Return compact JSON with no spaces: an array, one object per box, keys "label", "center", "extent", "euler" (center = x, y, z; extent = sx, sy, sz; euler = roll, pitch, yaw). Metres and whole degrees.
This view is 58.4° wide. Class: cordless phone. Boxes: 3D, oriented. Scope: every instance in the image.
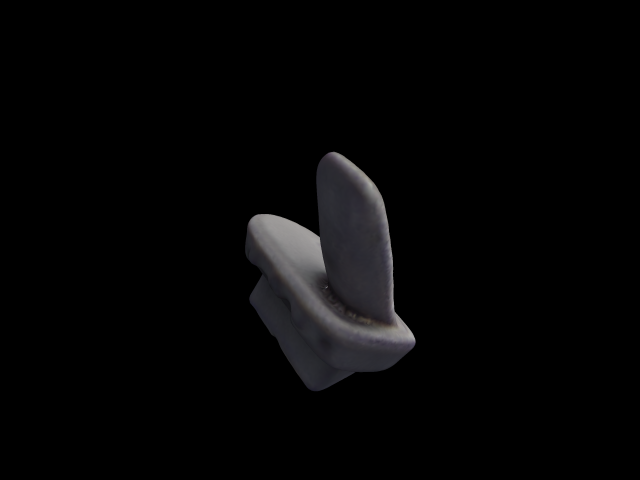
[{"label":"cordless phone","center":[0.004,0.001,0.400],"extent":[0.094,0.185,0.147],"euler":[-26,49,-25]}]
